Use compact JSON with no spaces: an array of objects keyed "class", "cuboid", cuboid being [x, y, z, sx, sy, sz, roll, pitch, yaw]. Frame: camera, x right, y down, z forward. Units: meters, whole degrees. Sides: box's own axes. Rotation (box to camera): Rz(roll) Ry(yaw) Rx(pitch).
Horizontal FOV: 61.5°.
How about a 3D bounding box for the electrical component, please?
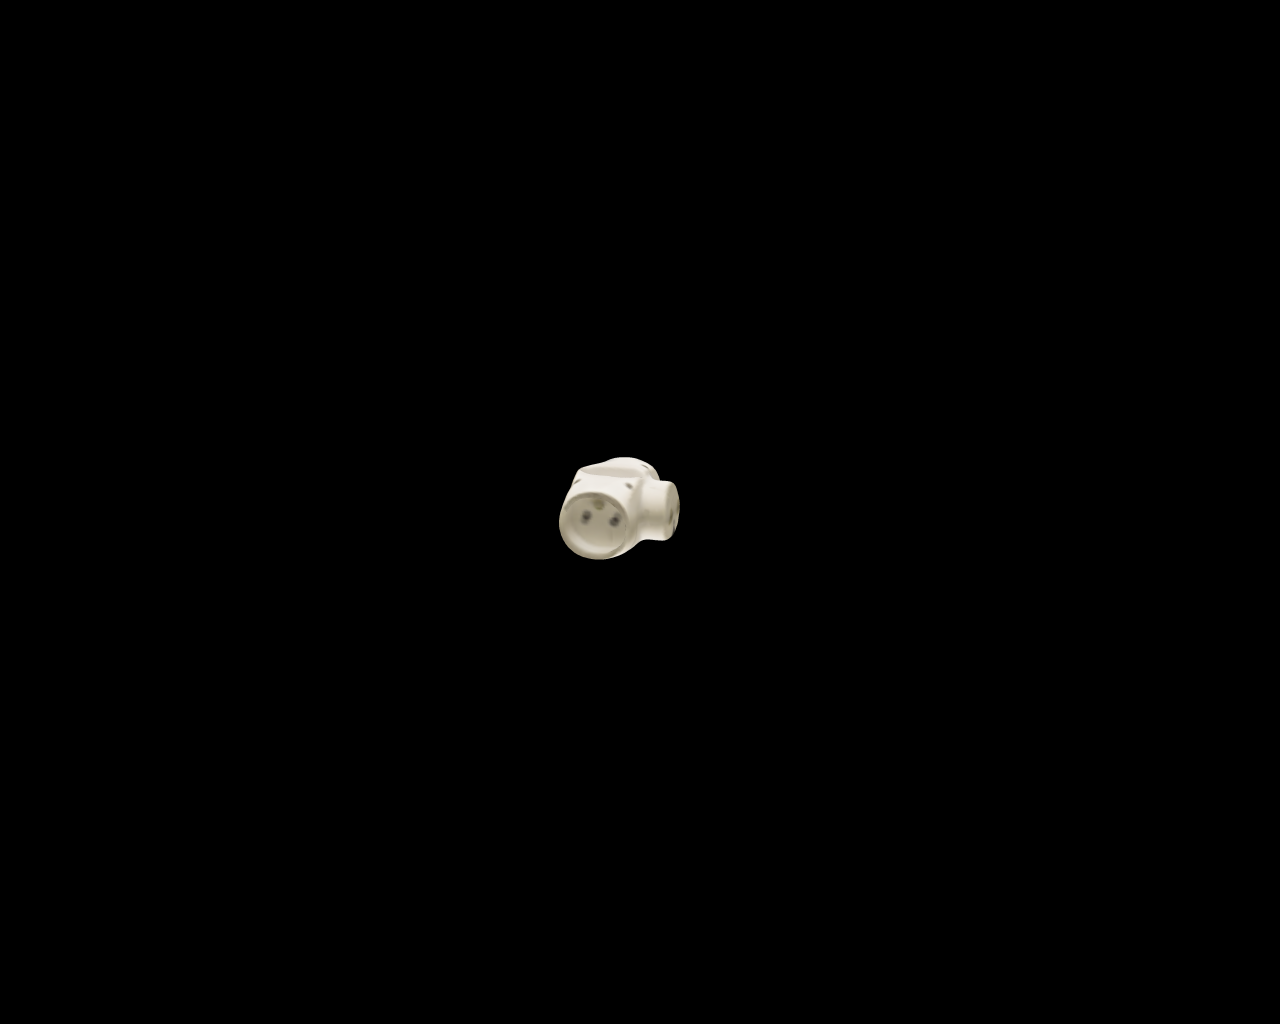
[{"class":"electrical component","cuboid":[0.001,-0.003,0.650,0.079,0.043,0.077,5,19,15]}]
